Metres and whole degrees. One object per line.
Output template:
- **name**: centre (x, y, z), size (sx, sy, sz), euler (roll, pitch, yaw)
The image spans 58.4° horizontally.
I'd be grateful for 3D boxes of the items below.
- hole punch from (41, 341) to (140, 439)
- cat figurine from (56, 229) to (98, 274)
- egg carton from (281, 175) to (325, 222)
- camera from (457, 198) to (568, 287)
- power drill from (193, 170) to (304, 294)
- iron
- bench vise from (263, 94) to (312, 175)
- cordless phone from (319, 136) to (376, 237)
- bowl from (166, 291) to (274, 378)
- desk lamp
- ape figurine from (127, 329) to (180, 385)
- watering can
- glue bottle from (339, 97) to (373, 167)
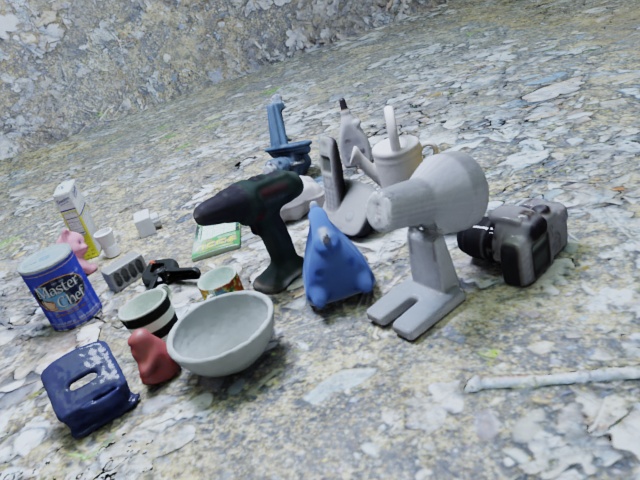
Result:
- **hole punch**: centre (-0.338, 0.215, 0.842), size (0.109, 0.091, 0.100), euler (-29, 29, -22)
- **cat figurine**: centre (-0.560, 0.034, 1.279), size (0.067, 0.118, 0.128), euler (-10, 28, 15)
- **egg carton**: centre (-0.065, -0.088, 1.273), size (0.150, 0.069, 0.107), euler (-22, 28, -10)
- **camera**: centre (0.293, -0.014, 0.893), size (0.143, 0.101, 0.136), euler (-36, 33, -32)
- **power drill**: centre (-0.103, -0.016, 1.008), size (0.075, 0.209, 0.230), euler (7, 36, 39)
- **iron**: centre (0.009, 0.004, 0.980), size (0.118, 0.142, 0.258), euler (-18, 27, -1)
- **bench vise**: centre (-0.084, -0.232, 1.387), size (0.121, 0.220, 0.207), euler (-14, 27, 7)
- **cordless phone**: centre (0.049, -0.106, 1.114), size (0.094, 0.185, 0.147), euler (-31, 30, -25)
- **bowl**: centre (-0.139, 0.152, 0.862), size (0.167, 0.075, 0.167), euler (-13, 27, 7)
- **desk lamp**: centre (0.151, -0.002, 0.830), size (0.204, 0.214, 0.117), euler (-33, 31, -28)
- **ape figurine**: centre (-0.261, 0.174, 0.873), size (0.076, 0.092, 0.078), euler (-13, 28, 8)
- **watering can**: centre (0.150, -0.177, 1.178), size (0.173, 0.194, 0.100), euler (-21, 28, -8)
- **glue bottle**: centre (0.076, -0.267, 1.411), size (0.078, 0.173, 0.037), euler (-8, 29, 17)
